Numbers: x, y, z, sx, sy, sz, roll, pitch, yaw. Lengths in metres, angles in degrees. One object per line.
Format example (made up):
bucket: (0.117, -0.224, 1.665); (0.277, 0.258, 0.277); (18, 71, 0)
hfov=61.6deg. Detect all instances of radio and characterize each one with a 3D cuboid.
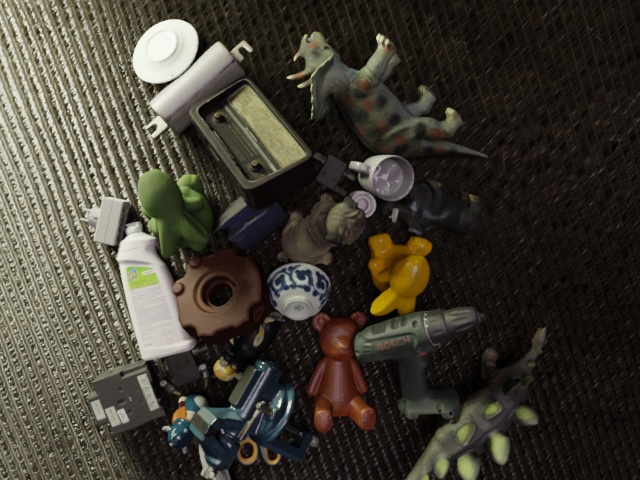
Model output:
radio: (-0.120, -0.168, 0.927); (0.131, 0.073, 0.230); (-32, 62, -12)

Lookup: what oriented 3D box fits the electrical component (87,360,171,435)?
electrical component: (-0.364, 0.294, 1.010); (0.134, 0.058, 0.114); (-18, 93, -3)

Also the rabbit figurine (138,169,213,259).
rabbit figurine: (-0.259, -0.046, 0.918); (0.121, 0.170, 0.159); (-23, 69, 1)

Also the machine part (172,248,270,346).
machine part: (-0.177, 0.099, 0.968); (0.179, 0.056, 0.179); (-5, 61, 10)

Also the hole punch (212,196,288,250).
hole punch: (-0.119, -0.037, 0.980); (0.142, 0.116, 0.092); (-36, 104, -1)

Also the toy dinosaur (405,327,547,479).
toy dinosaur: (0.272, 0.343, 0.989); (0.105, 0.198, 0.471); (41, 89, -3)

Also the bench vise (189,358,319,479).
bench vise: (-0.100, 0.339, 0.955); (0.240, 0.129, 0.223); (39, 62, -30)

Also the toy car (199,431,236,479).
toy car: (-0.183, 0.459, 1.025); (0.056, 0.073, 0.201); (-17, 95, -6)

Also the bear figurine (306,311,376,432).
bear figurine: (0.041, 0.237, 1.002); (0.120, 0.132, 0.195); (4, 99, -12)

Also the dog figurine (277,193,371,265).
dog figurine: (-0.003, -0.007, 0.949); (0.121, 0.190, 0.172); (41, 92, -6)

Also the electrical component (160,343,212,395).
electrical component: (-0.254, 0.247, 1.020); (0.102, 0.045, 0.078); (-16, 96, -3)

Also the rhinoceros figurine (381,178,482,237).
rhinoceros figurine: (0.211, -0.059, 1.024); (0.190, 0.073, 0.112); (11, 104, -6)

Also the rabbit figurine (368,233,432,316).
rabbit figurine: (0.142, 0.064, 0.973); (0.122, 0.173, 0.162); (17, 88, -9)

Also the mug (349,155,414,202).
mug: (0.102, -0.118, 0.984); (0.109, 0.107, 0.080); (11, 96, -18)

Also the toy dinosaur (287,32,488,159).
toy dinosaur: (0.118, -0.228, 0.985); (0.404, 0.131, 0.192); (43, 106, -13)

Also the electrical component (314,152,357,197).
electrical component: (0.020, -0.126, 1.026); (0.094, 0.021, 0.063); (31, 92, -6)

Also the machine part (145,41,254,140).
machine part: (-0.221, -0.274, 0.972); (0.243, 0.079, 0.079); (-43, 96, 0)

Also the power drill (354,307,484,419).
power drill: (0.188, 0.218, 0.947); (0.232, 0.086, 0.207); (-11, 120, 21)

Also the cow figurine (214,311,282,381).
cow figurine: (-0.136, 0.202, 1.000); (0.068, 0.098, 0.167); (35, 91, -12)

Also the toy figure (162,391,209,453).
toy figure: (-0.239, 0.322, 0.971); (0.064, 0.154, 0.057); (24, 96, -4)
